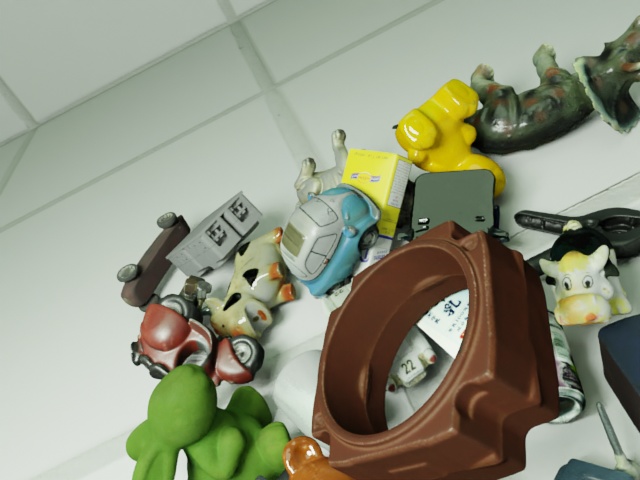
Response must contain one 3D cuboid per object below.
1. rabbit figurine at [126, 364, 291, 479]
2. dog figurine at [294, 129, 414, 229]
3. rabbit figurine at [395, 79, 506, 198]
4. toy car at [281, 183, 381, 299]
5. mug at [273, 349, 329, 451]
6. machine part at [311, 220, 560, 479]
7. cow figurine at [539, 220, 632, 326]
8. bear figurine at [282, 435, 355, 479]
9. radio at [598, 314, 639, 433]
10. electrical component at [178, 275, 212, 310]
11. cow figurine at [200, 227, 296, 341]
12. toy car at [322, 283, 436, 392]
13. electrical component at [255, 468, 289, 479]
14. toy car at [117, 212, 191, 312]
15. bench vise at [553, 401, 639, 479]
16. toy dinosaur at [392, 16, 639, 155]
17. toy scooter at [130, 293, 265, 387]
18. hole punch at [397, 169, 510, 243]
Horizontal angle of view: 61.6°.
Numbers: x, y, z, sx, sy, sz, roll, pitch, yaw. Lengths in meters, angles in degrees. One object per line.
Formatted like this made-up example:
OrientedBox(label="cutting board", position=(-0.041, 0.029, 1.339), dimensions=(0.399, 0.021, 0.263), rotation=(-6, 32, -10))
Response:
OrientedBox(label="rabbit figurine", position=(-0.131, 0.202, 0.574), dimensions=(0.159, 0.170, 0.121), rotation=(-32, 34, -7))
OrientedBox(label="dog figurine", position=(0.057, -0.060, 0.855), dimensions=(0.172, 0.121, 0.191), rotation=(-54, 49, 20))
OrientedBox(label="rabbit figurine", position=(0.191, -0.118, 0.794), dimensions=(0.122, 0.173, 0.162), rotation=(-43, -7, -21))
OrientedBox(label="toy car", position=(-0.001, -0.002, 0.724), dimensions=(0.109, 0.103, 0.161), rotation=(46, 113, 40))
OrientedBox(label="mug", position=(0.020, 0.181, 0.591), dimensions=(0.109, 0.080, 0.107), rotation=(-5, 29, -37))
OrientedBox(label="machine part", position=(0.086, 0.097, 0.459), dimensions=(0.201, 0.087, 0.201), rotation=(-35, 30, 41))
OrientedBox(label="cow figurine", position=(0.260, 0.029, 0.529), dimensions=(0.068, 0.098, 0.167), rotation=(-12, -1, 28))
OrientedBox(label="bear figurine", position=(-0.003, 0.268, 0.429), dimensions=(0.196, 0.120, 0.132), rotation=(-63, 6, -21))
OrientedBox(label="radio", position=(0.372, 0.104, 0.442), dimensions=(0.230, 0.073, 0.131), rotation=(-21, 36, 13))
OrientedBox(label="electrical component", position=(-0.192, 0.100, 0.816), dimensions=(0.045, 0.102, 0.078), rotation=(18, 23, -1))
OrientedBox(label="cow figurine", position=(-0.103, 0.072, 0.794), dimensions=(0.127, 0.085, 0.195), rotation=(-21, 32, 14))
OrientedBox(label="toy car", position=(0.064, 0.108, 0.646), dimensions=(0.073, 0.056, 0.202), rotation=(-33, 28, -7))
OrientedBox(label="electrical component", position=(-0.040, 0.270, 0.532), dimensions=(0.075, 0.047, 0.119), rotation=(10, 50, 41))
OrientedBox(label="toy car", position=(-0.295, 0.035, 0.968), dimensions=(0.053, 0.089, 0.202), rotation=(-4, 43, 25))
OrientedBox(label="bench vise", position=(0.165, 0.235, 0.386), dimensions=(0.224, 0.128, 0.240), rotation=(-3, 21, 45))
OrientedBox(label="toy dinosaur", position=(0.316, -0.198, 0.831), dimensions=(0.405, 0.131, 0.192), rotation=(-23, 34, 19))
OrientedBox(label="toy scooter", position=(-0.174, 0.153, 0.681), dimensions=(0.184, 0.075, 0.135), rotation=(24, 60, 23))
OrientedBox(label="hole punch", position=(0.184, -0.023, 0.727), dimensions=(0.142, 0.092, 0.116), rotation=(1, 62, 22))
